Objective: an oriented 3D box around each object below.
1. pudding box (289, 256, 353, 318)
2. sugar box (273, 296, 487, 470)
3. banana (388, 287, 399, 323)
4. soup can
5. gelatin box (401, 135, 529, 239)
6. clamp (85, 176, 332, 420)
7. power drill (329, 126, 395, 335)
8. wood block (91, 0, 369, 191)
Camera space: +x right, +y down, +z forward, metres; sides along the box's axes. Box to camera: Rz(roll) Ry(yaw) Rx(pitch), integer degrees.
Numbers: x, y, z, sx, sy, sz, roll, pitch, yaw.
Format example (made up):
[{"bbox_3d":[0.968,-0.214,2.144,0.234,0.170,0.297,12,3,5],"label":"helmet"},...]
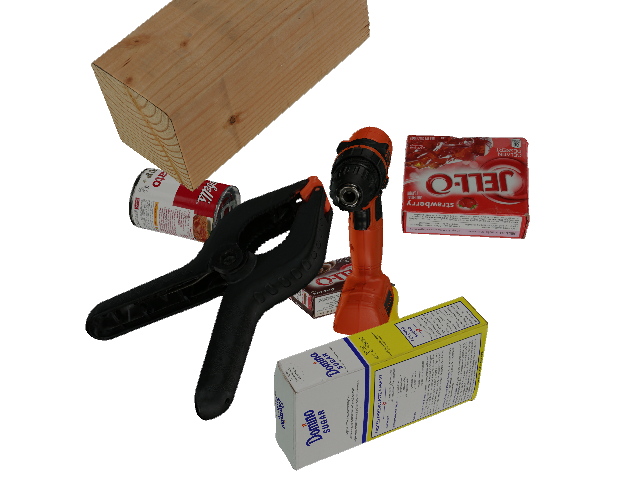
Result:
[{"bbox_3d":[0.017,0.064,1.466,0.113,0.039,0.090,-15,26,-25],"label":"pudding box"},{"bbox_3d":[0.048,0.115,0.871,0.176,0.093,0.048,-15,40,-20],"label":"sugar box"},{"bbox_3d":[0.089,0.103,1.219,0.069,0.037,0.198,6,23,-24],"label":"banana"},{"bbox_3d":[-0.145,-0.036,1.145,0.102,0.068,0.068,13,4,16],"label":"soup can"},{"bbox_3d":[0.104,-0.040,0.766,0.089,0.073,0.030,2,-37,7],"label":"gelatin box"},{"bbox_3d":[-0.048,0.030,0.648,0.120,0.171,0.039,41,-16,34],"label":"clamp"},{"bbox_3d":[0.041,-0.005,1.043,0.057,0.188,0.184,4,20,10],"label":"power drill"},{"bbox_3d":[-0.063,-0.149,0.836,0.090,0.205,0.091,35,-24,27],"label":"wood block"}]
